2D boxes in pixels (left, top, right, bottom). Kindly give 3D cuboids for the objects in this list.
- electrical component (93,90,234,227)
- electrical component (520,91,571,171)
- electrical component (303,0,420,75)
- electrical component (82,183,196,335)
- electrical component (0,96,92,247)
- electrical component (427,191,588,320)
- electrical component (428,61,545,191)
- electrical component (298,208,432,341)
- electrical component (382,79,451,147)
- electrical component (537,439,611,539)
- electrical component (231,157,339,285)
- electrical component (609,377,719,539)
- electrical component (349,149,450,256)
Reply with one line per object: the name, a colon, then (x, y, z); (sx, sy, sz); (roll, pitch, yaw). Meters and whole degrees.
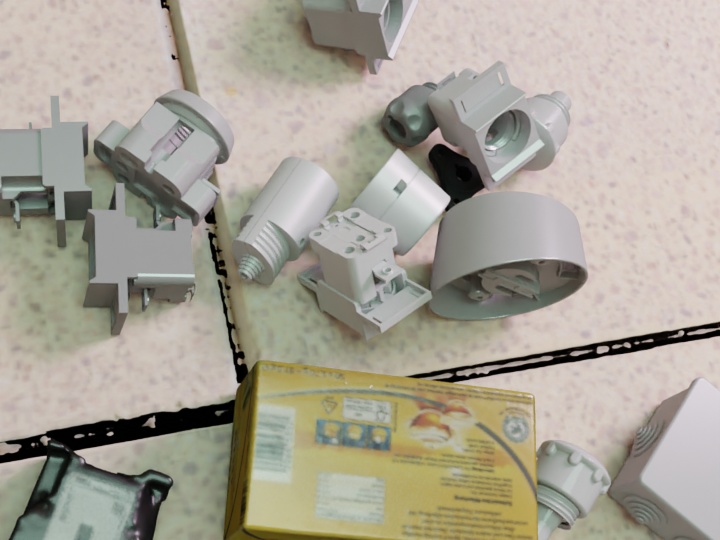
electrical component: (-0.114, -0.073, 0.662); (0.078, 0.058, 0.057); (36, 66, -1)
electrical component: (0.127, -0.103, 0.757); (0.048, 0.048, 0.062); (41, 56, 2)
electrical component: (0.010, -0.209, 0.749); (0.063, 0.078, 0.121); (12, 62, 20)
electrical component: (-0.131, -0.006, 0.638); (0.064, 0.042, 0.081); (1, 69, -18)
electrical component: (-0.193, -0.058, 0.640); (0.064, 0.042, 0.081); (-2, 69, -16)
electrical component: (0.092, -0.003, 0.675); (0.099, 0.099, 0.064); (11, 59, -13)
electrical component: (0.080, -0.098, 0.704); (0.042, 0.081, 0.064); (-38, 43, -10)
electrical component: (0.000, 0.000, 0.656); (0.042, 0.063, 0.081); (-33, 40, -27)
electrical component: (0.045, -0.113, 0.740); (0.035, 0.035, 0.061); (45, 61, 4)
electrical component: (0.119, 0.138, 0.655); (0.048, 0.048, 0.062); (37, 69, 0)
electrical component: (-0.051, -0.027, 0.670); (0.043, 0.043, 0.081); (33, 63, -2)
electrical component: (0.219, 0.132, 0.684); (0.100, 0.048, 0.099); (39, 63, 1)
electrical component: (0.025, -0.042, 0.694); (0.047, 0.055, 0.055); (39, 63, -3)
